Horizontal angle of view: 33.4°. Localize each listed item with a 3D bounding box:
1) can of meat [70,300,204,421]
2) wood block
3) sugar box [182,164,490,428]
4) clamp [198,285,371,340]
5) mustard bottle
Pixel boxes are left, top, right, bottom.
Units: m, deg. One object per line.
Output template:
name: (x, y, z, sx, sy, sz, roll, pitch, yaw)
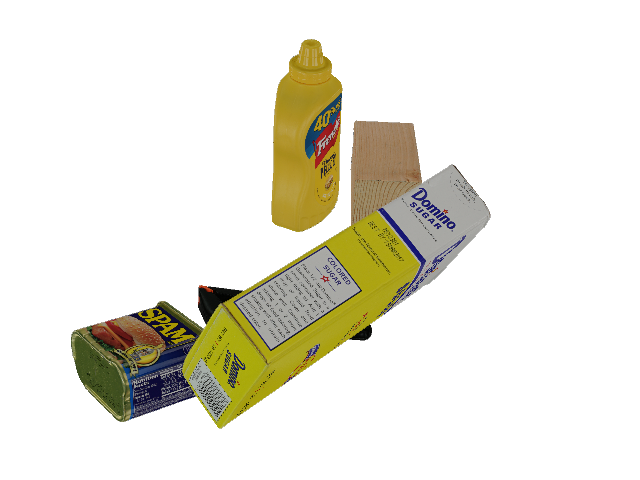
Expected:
can of meat: (-0.143, 0.097, 0.864, 0.083, 0.057, 0.102, -16, 27, -33)
wood block: (0.090, -0.088, 1.509, 0.091, 0.090, 0.206, 3, 29, -1)
sugar box: (0.011, 0.030, 0.594, 0.175, 0.048, 0.093, -29, -15, -32)
clamp: (-0.069, 0.097, 1.211, 0.210, 0.036, 0.164, 16, 22, 30)
mustard bottle: (-0.012, -0.109, 1.057, 0.058, 0.192, 0.096, 20, 41, 21)
